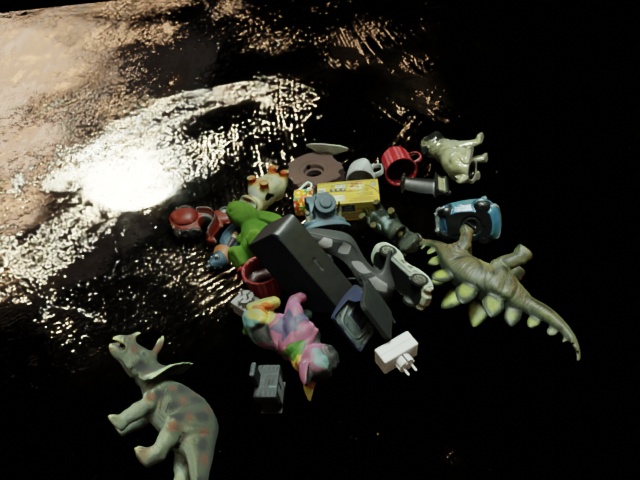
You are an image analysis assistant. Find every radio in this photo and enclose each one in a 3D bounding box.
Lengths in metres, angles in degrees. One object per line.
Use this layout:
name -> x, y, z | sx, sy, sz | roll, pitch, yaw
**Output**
radio -> -0.044, 0.060, 1.186 | 0.131, 0.229, 0.073 | -17, 26, 51

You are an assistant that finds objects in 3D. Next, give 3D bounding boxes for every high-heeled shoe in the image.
high-heeled shoe -> 0.054, 0.063, 1.205 | 0.249, 0.145, 0.086 | 15, 12, -3

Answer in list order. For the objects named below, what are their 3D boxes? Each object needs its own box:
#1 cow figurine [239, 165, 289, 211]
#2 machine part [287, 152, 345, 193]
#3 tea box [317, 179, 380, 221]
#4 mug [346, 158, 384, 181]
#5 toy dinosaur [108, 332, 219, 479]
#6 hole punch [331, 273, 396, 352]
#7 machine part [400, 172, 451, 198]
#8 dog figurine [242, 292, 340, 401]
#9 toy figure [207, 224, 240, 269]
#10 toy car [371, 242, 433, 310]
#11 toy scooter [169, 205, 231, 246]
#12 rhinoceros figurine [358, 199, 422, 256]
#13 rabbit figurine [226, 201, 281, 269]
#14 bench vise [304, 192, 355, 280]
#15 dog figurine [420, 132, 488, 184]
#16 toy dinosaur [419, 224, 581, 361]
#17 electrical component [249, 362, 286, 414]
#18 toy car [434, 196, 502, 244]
cow figurine -> -0.164, -0.115, 1.483 | 0.086, 0.127, 0.195 | 18, 36, 25
machine part -> -0.017, -0.189, 1.566 | 0.179, 0.056, 0.179 | -4, 43, 4
tea box -> 0.078, -0.106, 1.457 | 0.170, 0.068, 0.098 | -2, 45, 5
mug -> 0.127, -0.193, 1.524 | 0.110, 0.080, 0.107 | -23, 30, 19
toy dinosaur -> -0.272, 0.344, 1.026 | 0.405, 0.131, 0.192 | 36, 60, 29
hole punch -> 0.093, 0.161, 1.146 | 0.092, 0.142, 0.116 | -32, 16, 25
machine part -> 0.292, -0.154, 1.492 | 0.139, 0.039, 0.084 | 3, 53, -1
dog figurine -> -0.063, 0.224, 1.118 | 0.192, 0.108, 0.219 | -10, 47, -3
toy figure -> -0.240, 0.021, 1.380 | 0.058, 0.064, 0.154 | 16, 47, 7
toy car -> 0.188, 0.081, 1.242 | 0.056, 0.073, 0.202 | -10, 39, -34
toy scooter -> -0.321, -0.036, 1.445 | 0.184, 0.075, 0.135 | -2, 43, 0
rhinoceros figurine -> 0.176, -0.026, 1.339 | 0.073, 0.112, 0.191 | -43, 36, -3
rabbit figurine -> -0.164, -0.031, 1.354 | 0.159, 0.121, 0.170 | -10, 65, -47
bench vise -> 0.008, -0.005, 1.315 | 0.129, 0.223, 0.240 | -5, 75, -19
dog figurine -> 0.359, -0.229, 1.534 | 0.191, 0.121, 0.172 | 9, 40, 36
toy dinosaur -> 0.376, 0.098, 1.184 | 0.198, 0.104, 0.472 | -42, 44, -20
electrical component -> -0.102, 0.282, 1.053 | 0.048, 0.119, 0.075 | -2, 42, 7
toy car -> 0.372, -0.053, 1.346 | 0.162, 0.109, 0.103 | -3, 19, 22
